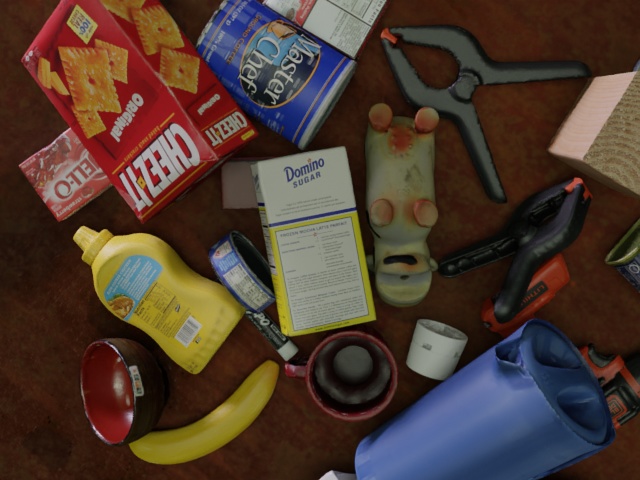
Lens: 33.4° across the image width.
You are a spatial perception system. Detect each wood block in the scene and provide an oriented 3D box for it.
[{"bbox_3d":[0.287,-0.095,0.998,0.090,0.206,0.091,30,98,0],"label":"wood block"}]

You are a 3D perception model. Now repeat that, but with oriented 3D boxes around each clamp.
[{"bbox_3d":[0.158,-0.162,1.084,0.210,0.036,0.164,39,97,-1],"label":"clamp"},{"bbox_3d":[0.200,0.001,1.085,0.171,0.120,0.039,-46,132,-11],"label":"clamp"}]

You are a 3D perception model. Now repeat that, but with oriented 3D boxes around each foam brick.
[{"bbox_3d":[-0.061,-0.059,1.103,0.078,0.053,0.051,-1,96,5],"label":"foam brick"}]

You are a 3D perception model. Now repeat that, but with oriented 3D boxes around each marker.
[{"bbox_3d":[-0.069,0.078,1.136,0.020,0.020,0.121,-41,92,7],"label":"marker"}]

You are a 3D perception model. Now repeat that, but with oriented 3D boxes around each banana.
[{"bbox_3d":[-0.125,0.195,1.144,0.198,0.037,0.069,-22,95,6],"label":"banana"}]

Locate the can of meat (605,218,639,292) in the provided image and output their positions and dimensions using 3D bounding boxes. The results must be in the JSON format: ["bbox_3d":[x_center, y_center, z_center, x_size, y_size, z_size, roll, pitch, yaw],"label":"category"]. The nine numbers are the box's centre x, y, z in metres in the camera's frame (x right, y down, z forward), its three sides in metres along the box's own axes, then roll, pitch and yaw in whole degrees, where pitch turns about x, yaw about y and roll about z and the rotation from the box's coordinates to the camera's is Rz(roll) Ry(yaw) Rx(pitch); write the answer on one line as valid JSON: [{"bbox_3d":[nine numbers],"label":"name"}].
[{"bbox_3d":[0.354,0.015,1.073,0.084,0.057,0.102,44,79,-4],"label":"can of meat"}]

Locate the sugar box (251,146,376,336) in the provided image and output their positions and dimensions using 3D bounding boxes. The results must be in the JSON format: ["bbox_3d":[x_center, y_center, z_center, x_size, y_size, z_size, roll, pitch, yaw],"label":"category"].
[{"bbox_3d":[-0.007,0.001,1.057,0.093,0.048,0.176,-11,92,-13],"label":"sugar box"}]

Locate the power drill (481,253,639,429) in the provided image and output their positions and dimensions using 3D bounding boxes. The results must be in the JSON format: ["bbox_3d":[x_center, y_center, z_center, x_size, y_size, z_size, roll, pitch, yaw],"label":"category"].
[{"bbox_3d":[0.271,0.105,1.097,0.184,0.057,0.187,-38,93,7],"label":"power drill"}]

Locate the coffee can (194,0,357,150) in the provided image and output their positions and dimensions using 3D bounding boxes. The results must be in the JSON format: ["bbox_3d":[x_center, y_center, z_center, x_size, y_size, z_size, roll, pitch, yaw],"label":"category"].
[{"bbox_3d":[-0.048,-0.169,1.064,0.140,0.103,0.103,32,97,0],"label":"coffee can"}]

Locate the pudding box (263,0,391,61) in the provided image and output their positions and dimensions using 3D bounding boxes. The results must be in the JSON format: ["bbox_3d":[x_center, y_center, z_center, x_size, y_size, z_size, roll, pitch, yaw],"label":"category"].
[{"bbox_3d":[0.011,-0.248,1.084,0.113,0.039,0.090,30,97,-3],"label":"pudding box"}]

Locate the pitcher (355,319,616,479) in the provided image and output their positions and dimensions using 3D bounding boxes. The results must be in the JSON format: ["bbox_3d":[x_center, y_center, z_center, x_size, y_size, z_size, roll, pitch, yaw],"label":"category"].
[{"bbox_3d":[0.161,0.197,1.056,0.243,0.144,0.149,-37,82,30],"label":"pitcher"}]

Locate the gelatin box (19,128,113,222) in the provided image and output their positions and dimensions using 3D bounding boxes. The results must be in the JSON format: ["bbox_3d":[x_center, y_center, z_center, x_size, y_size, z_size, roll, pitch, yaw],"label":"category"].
[{"bbox_3d":[-0.259,-0.074,1.125,0.089,0.030,0.073,-35,93,7],"label":"gelatin box"}]

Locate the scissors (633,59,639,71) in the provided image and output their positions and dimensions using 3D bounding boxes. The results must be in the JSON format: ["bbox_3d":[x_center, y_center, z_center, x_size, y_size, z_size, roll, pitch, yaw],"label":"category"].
[{"bbox_3d":[0.409,-0.200,1.074,0.202,0.016,0.096,-36,95,7],"label":"scissors"}]

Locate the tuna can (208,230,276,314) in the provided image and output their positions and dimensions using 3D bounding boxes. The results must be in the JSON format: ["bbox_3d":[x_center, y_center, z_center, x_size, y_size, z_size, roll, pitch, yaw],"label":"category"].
[{"bbox_3d":[-0.077,0.033,1.098,0.034,0.086,0.086,-37,93,9],"label":"tuna can"}]

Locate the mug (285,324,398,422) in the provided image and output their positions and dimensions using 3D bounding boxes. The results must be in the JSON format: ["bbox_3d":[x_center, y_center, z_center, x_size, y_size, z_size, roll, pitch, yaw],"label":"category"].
[{"bbox_3d":[0.022,0.132,1.104,0.117,0.081,0.093,-3,96,4],"label":"mug"}]

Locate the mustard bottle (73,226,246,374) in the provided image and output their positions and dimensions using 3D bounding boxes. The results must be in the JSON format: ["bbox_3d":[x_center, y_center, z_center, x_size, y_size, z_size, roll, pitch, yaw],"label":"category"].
[{"bbox_3d":[-0.177,0.050,1.118,0.191,0.058,0.096,37,115,-1],"label":"mustard bottle"}]

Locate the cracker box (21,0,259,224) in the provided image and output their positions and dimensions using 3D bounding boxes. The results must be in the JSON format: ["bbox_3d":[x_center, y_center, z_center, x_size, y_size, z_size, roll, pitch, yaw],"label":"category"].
[{"bbox_3d":[-0.184,-0.142,1.049,0.213,0.072,0.164,54,139,-3],"label":"cracker box"}]
